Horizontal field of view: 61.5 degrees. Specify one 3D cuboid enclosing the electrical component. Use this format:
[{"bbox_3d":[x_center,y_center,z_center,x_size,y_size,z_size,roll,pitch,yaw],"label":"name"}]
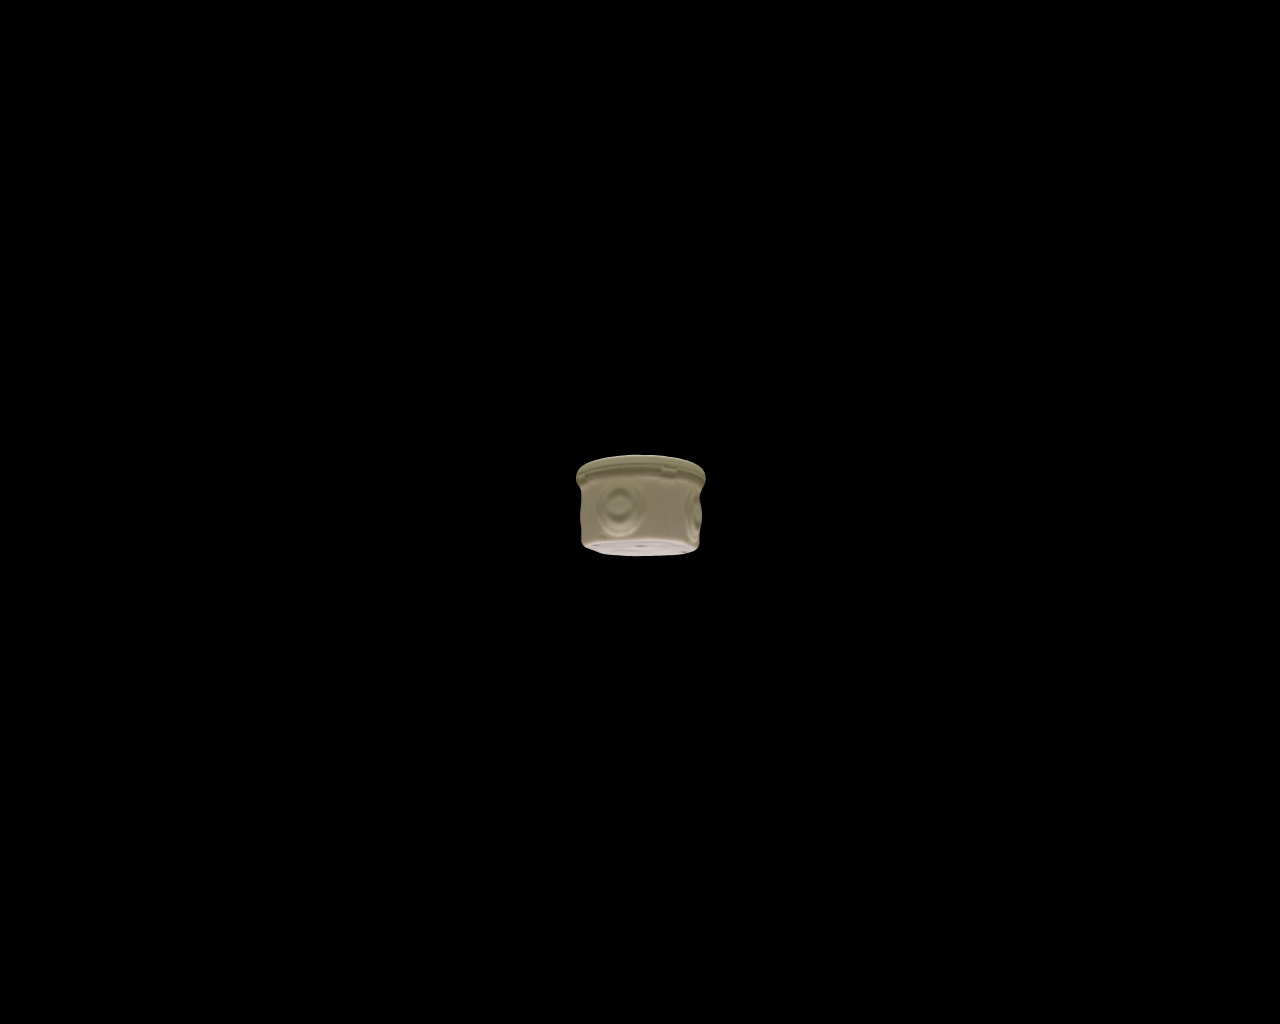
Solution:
[{"bbox_3d":[0.001,-0.003,0.650,0.080,0.051,0.080,0,-11,0],"label":"electrical component"}]
